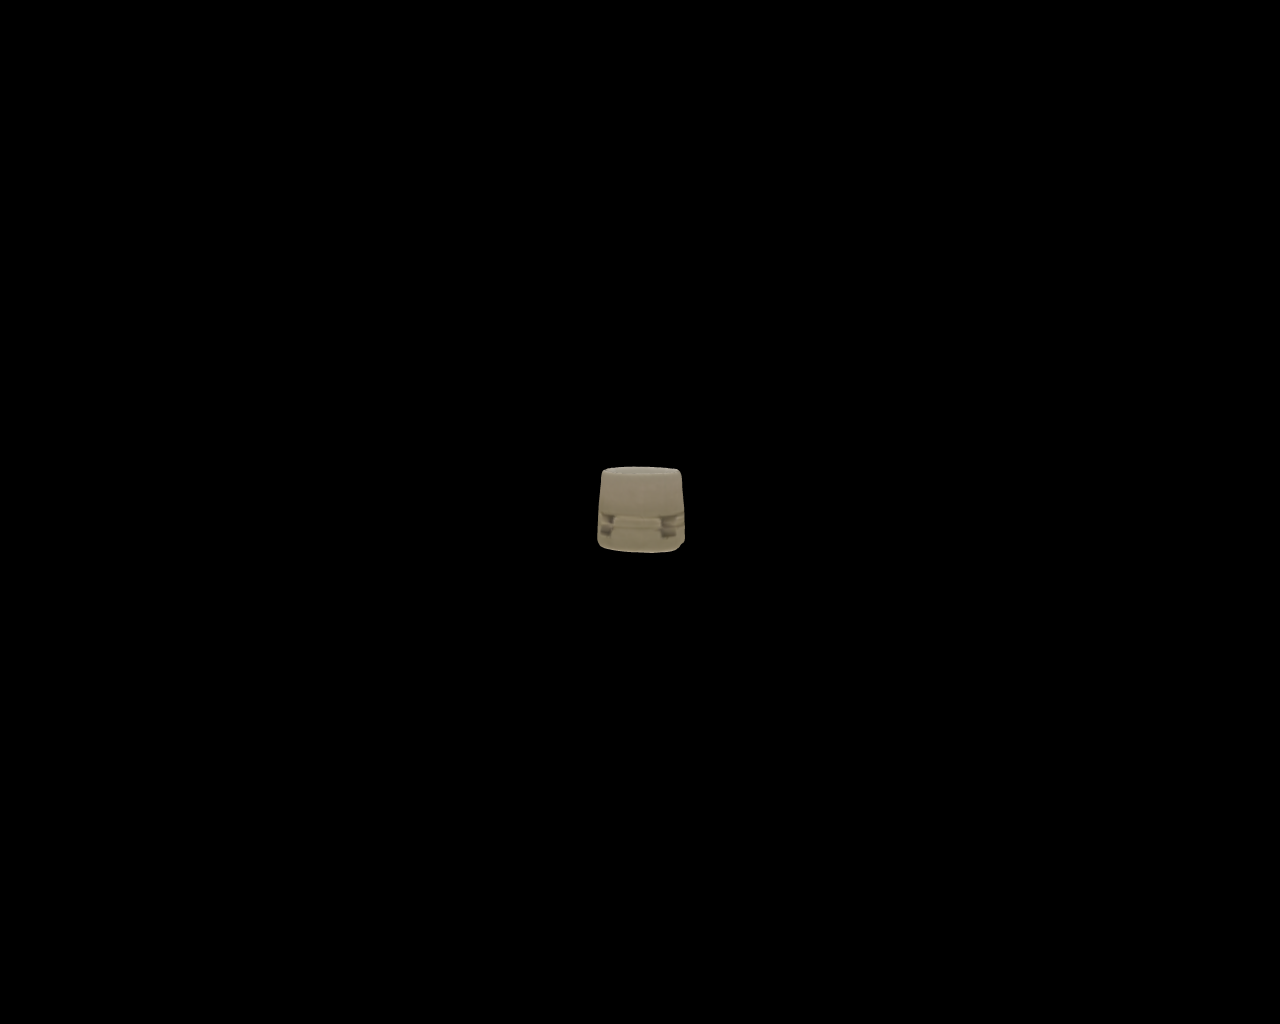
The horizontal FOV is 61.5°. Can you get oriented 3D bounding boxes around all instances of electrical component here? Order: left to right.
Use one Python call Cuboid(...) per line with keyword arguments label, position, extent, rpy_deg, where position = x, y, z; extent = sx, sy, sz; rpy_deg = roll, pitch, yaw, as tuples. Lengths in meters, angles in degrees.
Cuboid(label="electrical component", position=(0.001, -0.003, 0.650), extent=(0.055, 0.047, 0.055), rpy_deg=(0, 7, 0))
